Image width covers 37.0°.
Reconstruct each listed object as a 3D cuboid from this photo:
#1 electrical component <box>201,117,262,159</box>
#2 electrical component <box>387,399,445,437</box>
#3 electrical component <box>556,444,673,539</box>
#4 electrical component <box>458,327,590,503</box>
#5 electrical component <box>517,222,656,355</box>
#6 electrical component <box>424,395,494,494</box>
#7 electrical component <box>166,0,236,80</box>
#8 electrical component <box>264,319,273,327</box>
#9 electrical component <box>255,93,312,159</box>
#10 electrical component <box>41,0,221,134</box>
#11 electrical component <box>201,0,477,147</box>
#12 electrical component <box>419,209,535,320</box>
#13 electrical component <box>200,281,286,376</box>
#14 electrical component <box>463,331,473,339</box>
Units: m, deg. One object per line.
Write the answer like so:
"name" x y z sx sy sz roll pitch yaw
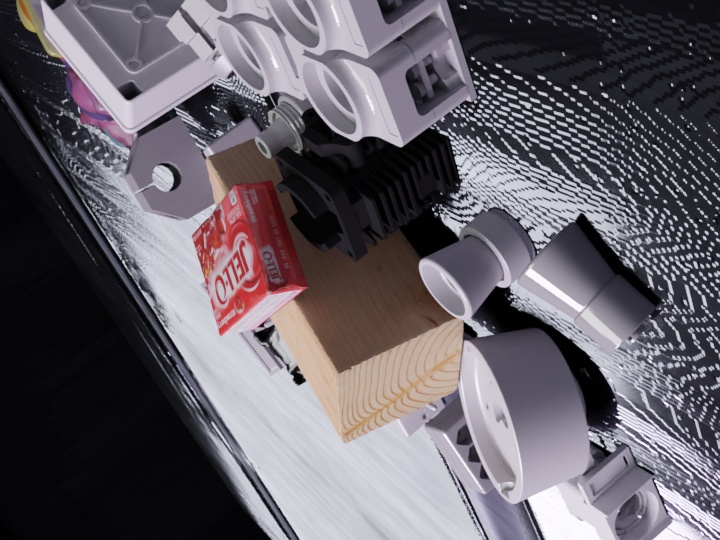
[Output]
"electrical component" -0.099 -0.082 0.933 0.075 0.047 0.083 54 163 -6
"electrical component" 0.042 0.103 0.937 0.076 0.047 0.083 22 145 59
"electrical component" 0.167 0.153 0.722 0.064 0.042 0.081 31 152 59
"electrical component" 0.110 0.089 0.692 0.108 0.060 0.108 165 90 -80
"electrical component" 0.121 0.012 0.561 0.065 0.044 0.044 44 162 12
"electrical component" 0.087 0.141 0.896 0.065 0.047 0.077 56 163 -12
"electrical component" -0.096 -0.166 0.746 0.055 0.048 0.066 51 138 -5
"electrical component" -0.046 0.026 0.887 0.052 0.074 0.138 59 -175 -5
"electrical component" -0.041 -0.099 0.720 0.043 0.062 0.043 46 162 20
"electrical component" -0.161 -0.176 0.799 0.108 0.109 0.056 50 160 8
"electrical component" -0.030 -0.146 0.599 0.186 0.060 0.105 33 155 48
"electrical component" 0.069 -0.004 0.635 0.045 0.055 0.045 46 162 20
"electrical component" -0.097 0.038 1.126 0.121 0.079 0.063 52 -167 0
"electrical component" 0.055 0.050 0.809 0.065 0.044 0.044 37 158 29
